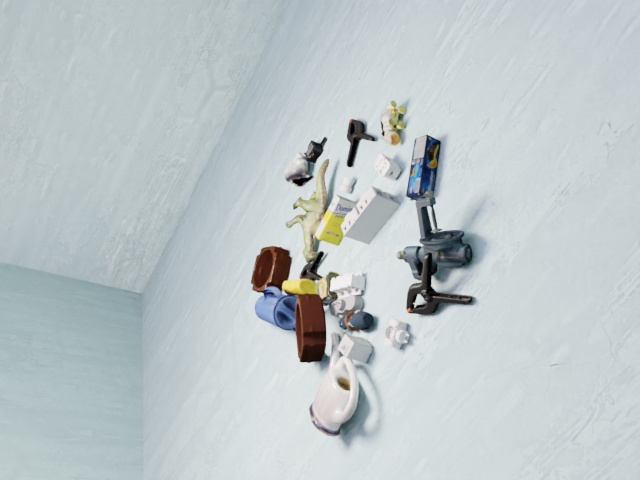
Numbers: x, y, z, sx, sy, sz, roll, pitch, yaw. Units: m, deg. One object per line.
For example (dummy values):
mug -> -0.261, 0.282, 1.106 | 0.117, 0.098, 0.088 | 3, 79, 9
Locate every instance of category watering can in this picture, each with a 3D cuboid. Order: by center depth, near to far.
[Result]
watering can -> 0.046, 0.455, 1.613 | 0.222, 0.103, 0.353 | -64, 17, 14

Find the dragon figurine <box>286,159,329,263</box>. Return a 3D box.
dragon figurine -> 0.006, -0.102, 2.035 | 0.246, 0.122, 0.407 | 34, 105, 42

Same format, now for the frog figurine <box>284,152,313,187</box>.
frog figurine -> -0.102, -0.330, 2.301 | 0.135, 0.123, 0.162 | 124, 141, -62
